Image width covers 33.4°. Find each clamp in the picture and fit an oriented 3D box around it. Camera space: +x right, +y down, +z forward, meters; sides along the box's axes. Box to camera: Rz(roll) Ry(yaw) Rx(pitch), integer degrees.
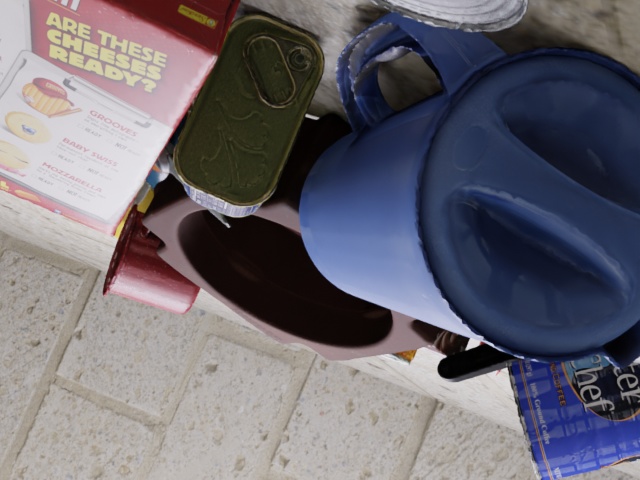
[{"bbox_3d":[0.186,0.087,0.916,0.171,0.039,0.120,10,140,-19],"label":"clamp"}]

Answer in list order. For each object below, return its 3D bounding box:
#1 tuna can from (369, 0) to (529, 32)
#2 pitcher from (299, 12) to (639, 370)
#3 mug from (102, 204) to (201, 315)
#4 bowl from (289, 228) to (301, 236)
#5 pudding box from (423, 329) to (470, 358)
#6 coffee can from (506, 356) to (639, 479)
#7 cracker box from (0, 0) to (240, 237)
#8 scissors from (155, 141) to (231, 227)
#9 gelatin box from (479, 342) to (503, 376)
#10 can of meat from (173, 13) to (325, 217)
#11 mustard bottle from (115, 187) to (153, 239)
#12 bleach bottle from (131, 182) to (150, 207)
[{"bbox_3d":[0.038,-0.109,0.373,0.086,0.033,0.086,22,171,4],"label":"tuna can"},{"bbox_3d":[0.064,-0.025,0.554,0.144,0.149,0.243,10,178,-17],"label":"pitcher"},{"bbox_3d":[-0.150,0.015,1.015,0.081,0.093,0.117,20,136,-15],"label":"mug"},{"bbox_3d":[-0.006,0.001,0.916,0.162,0.055,0.162,16,140,14],"label":"bowl"},{"bbox_3d":[0.110,0.054,0.945,0.039,0.090,0.113,20,171,26],"label":"pudding box"},{"bbox_3d":[0.233,0.132,0.865,0.140,0.103,0.102,-15,161,10],"label":"coffee can"},{"bbox_3d":[-0.149,-0.099,0.562,0.164,0.072,0.214,24,149,-13],"label":"cracker box"},{"bbox_3d":[-0.109,-0.075,0.709,0.016,0.096,0.202,-19,-158,-23],"label":"scissors"},{"bbox_3d":[0.177,0.092,1.052,0.030,0.073,0.089,20,170,10],"label":"gelatin box"},{"bbox_3d":[-0.041,-0.065,0.602,0.057,0.102,0.084,22,173,-4],"label":"can of meat"},{"bbox_3d":[-0.113,-0.008,1.121,0.191,0.096,0.058,23,134,-7],"label":"mustard bottle"},{"bbox_3d":[-0.285,-0.104,1.083,0.251,0.068,0.102,20,169,32],"label":"bleach bottle"}]
